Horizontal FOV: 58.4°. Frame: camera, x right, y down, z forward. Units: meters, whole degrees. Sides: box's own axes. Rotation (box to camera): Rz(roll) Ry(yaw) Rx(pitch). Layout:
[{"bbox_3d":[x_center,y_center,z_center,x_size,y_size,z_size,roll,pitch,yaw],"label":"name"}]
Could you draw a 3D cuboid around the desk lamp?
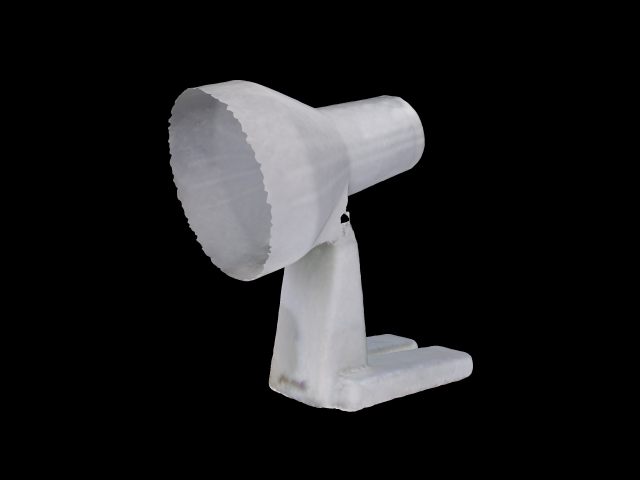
[{"bbox_3d":[0.004,0.001,0.400,0.204,0.213,0.117,-3,5,-37],"label":"desk lamp"}]
